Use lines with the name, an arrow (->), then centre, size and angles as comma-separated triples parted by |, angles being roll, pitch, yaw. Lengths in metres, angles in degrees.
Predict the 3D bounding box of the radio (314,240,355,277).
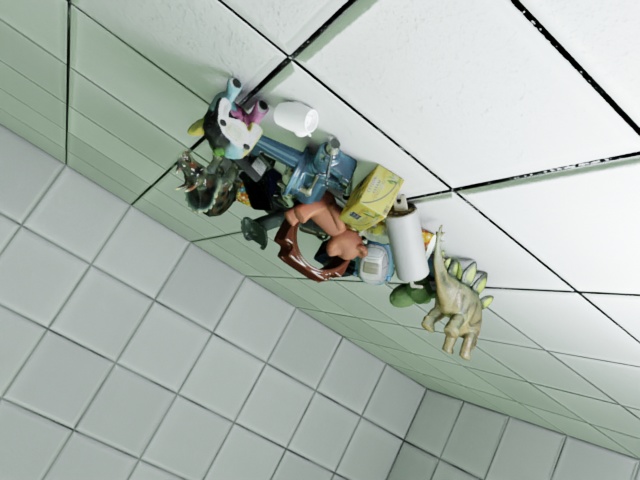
radio -> 0.074, 0.052, 1.727 | 0.131, 0.073, 0.229 | 33, 163, -10

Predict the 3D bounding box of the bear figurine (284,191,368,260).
bear figurine -> 0.020, -0.018, 1.323 | 0.195, 0.132, 0.120 | 63, 160, -9

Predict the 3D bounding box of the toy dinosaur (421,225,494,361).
toy dinosaur -> 0.338, 0.152, 1.333 | 0.105, 0.198, 0.470 | 16, 154, 37

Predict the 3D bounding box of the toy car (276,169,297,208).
toy car -> -0.070, -0.139, 1.354 | 0.056, 0.073, 0.201 | 28, 165, 4

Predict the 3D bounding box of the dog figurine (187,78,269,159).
dog figurine -> -0.212, -0.230, 1.143 | 0.108, 0.191, 0.219 | 29, 151, -27

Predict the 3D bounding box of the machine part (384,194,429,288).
machine part -> 0.195, 0.006, 1.215 | 0.079, 0.079, 0.242 | 13, 128, 44

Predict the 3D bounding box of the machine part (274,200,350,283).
machine part -> -0.003, -0.004, 1.429 | 0.201, 0.201, 0.087 | 35, 162, -20

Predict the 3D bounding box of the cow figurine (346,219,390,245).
cow figurine -> 0.143, -0.025, 1.369 | 0.098, 0.068, 0.167 | 31, 167, -31

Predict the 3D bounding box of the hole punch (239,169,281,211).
hole punch -> -0.146, -0.150, 1.470 | 0.142, 0.092, 0.115 | 12, 128, 54

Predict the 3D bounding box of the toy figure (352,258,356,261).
toy figure -> 0.121, 0.030, 1.555 | 0.180, 0.082, 0.089 | 20, -177, 4

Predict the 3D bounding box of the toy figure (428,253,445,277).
toy figure -> 0.273, 0.050, 1.387 | 0.154, 0.064, 0.058 | 35, -167, -15

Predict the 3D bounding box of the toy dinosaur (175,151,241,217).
toy dinosaur -> -0.312, -0.134, 1.580 | 0.131, 0.192, 0.404 | 29, 164, 8

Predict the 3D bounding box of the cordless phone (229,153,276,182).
cordless phone -> -0.209, -0.231, 1.338 | 0.184, 0.088, 0.146 | 30, 170, 42

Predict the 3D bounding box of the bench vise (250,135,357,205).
bench vise -> -0.051, -0.168, 1.157 | 0.241, 0.129, 0.223 | 26, 161, -5

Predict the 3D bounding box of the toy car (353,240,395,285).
toy car -> 0.148, 0.060, 1.444 | 0.109, 0.103, 0.161 | 10, 117, 10

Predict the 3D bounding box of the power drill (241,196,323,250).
power drill -> -0.103, -0.050, 1.513 | 0.232, 0.207, 0.085 | 28, 135, 33

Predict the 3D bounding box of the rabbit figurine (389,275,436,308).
rabbit figurine -> 0.268, 0.128, 1.502 | 0.159, 0.121, 0.170 | -9, 159, -41

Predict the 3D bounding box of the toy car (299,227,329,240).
toy car -> -0.056, -0.053, 1.653 | 0.202, 0.053, 0.089 | 26, 161, 13

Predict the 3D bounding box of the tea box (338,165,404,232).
tea box -> 0.108, -0.086, 1.170 | 0.068, 0.098, 0.169 | 30, 163, -6
